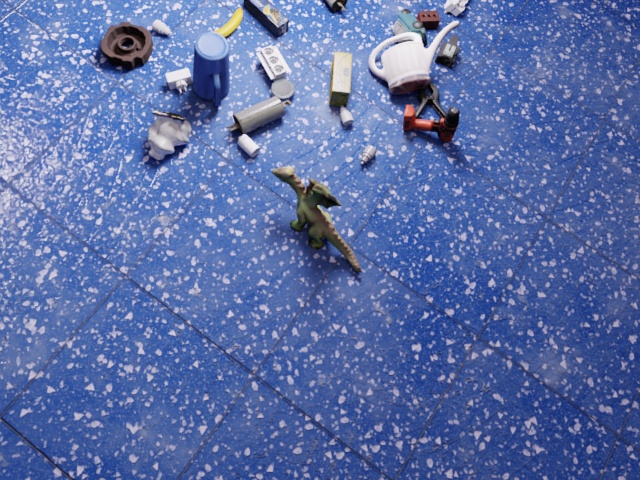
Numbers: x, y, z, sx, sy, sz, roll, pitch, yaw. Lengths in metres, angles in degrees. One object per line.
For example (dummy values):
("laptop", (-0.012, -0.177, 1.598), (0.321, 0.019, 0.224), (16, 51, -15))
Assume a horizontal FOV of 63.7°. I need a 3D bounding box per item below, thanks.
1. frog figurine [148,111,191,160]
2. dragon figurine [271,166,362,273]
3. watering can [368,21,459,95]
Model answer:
("frog figurine", (-0.508, -0.346, 1.729), (0.137, 0.124, 0.157), (11, 107, -10))
("dragon figurine", (0.005, -0.080, 1.597), (0.413, 0.238, 0.124), (42, 68, 12))
("watering can", (0.348, -0.654, 1.863), (0.346, 0.103, 0.226), (-13, 79, 17))
